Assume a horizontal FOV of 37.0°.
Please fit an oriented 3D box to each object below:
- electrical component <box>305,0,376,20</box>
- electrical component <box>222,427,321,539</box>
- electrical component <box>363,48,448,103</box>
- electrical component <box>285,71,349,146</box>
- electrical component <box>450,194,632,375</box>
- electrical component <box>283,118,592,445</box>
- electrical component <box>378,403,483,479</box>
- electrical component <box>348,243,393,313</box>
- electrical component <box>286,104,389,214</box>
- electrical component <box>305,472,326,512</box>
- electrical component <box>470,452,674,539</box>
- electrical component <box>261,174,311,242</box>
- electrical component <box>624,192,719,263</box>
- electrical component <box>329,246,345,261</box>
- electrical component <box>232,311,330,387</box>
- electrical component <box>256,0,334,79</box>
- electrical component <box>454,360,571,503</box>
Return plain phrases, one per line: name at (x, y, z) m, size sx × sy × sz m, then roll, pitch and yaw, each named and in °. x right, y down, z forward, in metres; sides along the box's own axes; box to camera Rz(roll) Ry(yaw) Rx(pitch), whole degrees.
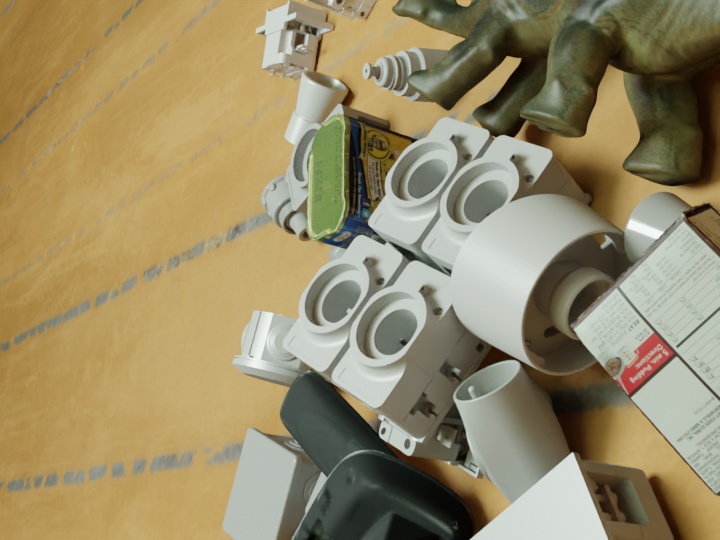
electrical component at (-0.010, -0.261, 0.962) m, size 0.081 × 0.042 × 0.063 m, roll -55°, pitch 39°, yaw 31°
electrical component at (-0.061, 0.182, 0.858) m, size 0.100 × 0.048 × 0.099 m, roll 15°, pitch 91°, yaw 58°
electrical component at (0.040, -0.147, 0.811) m, size 0.040 × 0.078 × 0.040 m, roll 179°, pitch 90°, yaw -64°
electrical component at (-0.042, -0.140, 0.966) m, size 0.065 × 0.044 × 0.044 m, roll -67°, pitch 33°, yaw 23°
electrical component at (0.110, 0.009, 0.613) m, size 0.064 × 0.099 × 0.099 m, roll 38°, pitch 110°, yaw 50°
electrical component at (0.044, -0.001, 0.680) m, size 0.105 × 0.060 × 0.186 m, roll 28°, pitch 80°, yaw 48°
electrical component at (0.051, 0.100, 0.702) m, size 0.081 × 0.064 × 0.042 m, roll 21°, pitch 94°, yaw 59°
electrical component at (0.032, 0.036, 0.771) m, size 0.099 × 0.048 × 0.099 m, roll -49°, pitch 41°, yaw 36°
electrical component at (-0.020, -0.088, 0.896) m, size 0.089 × 0.056 × 0.050 m, roll -46°, pitch 42°, yaw 38°
electrical component at (-0.017, 0.177, 0.796) m, size 0.043 × 0.043 × 0.081 m, roll 43°, pitch 114°, yaw 55°
electrical component at (0.098, 0.199, 0.592) m, size 0.186 × 0.060 × 0.105 m, roll -50°, pitch 40°, yaw 34°
electrical component at (-0.057, -0.052, 0.951) m, size 0.048 × 0.048 × 0.062 m, roll -56°, pitch 44°, yaw 29°
electrical component at (0.175, -0.014, 0.571) m, size 0.055 × 0.045 × 0.045 m, roll 34°, pitch 106°, yaw 56°
electrical component at (0.000, 0.000, 0.850) m, size 0.035 × 0.035 × 0.061 m, roll -61°, pitch 37°, yaw 22°
electrical component at (-0.060, 0.067, 0.874) m, size 0.080 × 0.080 × 0.051 m, roll -1°, pitch 72°, yaw 57°
electrical component at (-0.066, -0.219, 1.033) m, size 0.081 × 0.042 × 0.063 m, roll 1°, pitch 80°, yaw 58°
electrical component at (0.094, 0.090, 0.639) m, size 0.044 × 0.077 × 0.079 m, roll -25°, pitch 12°, yaw 21°
